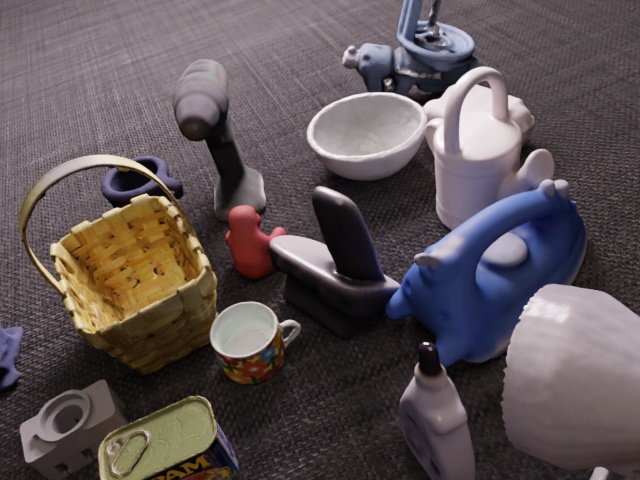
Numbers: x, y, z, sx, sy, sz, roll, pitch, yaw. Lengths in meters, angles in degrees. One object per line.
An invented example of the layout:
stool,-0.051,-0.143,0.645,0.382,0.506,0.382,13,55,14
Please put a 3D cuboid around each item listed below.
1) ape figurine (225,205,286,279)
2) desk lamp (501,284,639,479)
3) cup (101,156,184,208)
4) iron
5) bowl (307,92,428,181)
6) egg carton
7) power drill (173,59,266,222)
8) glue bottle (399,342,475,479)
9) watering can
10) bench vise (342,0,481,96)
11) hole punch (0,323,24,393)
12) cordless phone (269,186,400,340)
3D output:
ape figurine,-0.085,-0.004,0.703,0.077,0.092,0.076,11,49,24
desk lamp,0.228,0.142,0.384,0.202,0.214,0.118,22,54,32
cup,-0.227,-0.053,0.787,0.117,0.095,0.092,7,47,21
iron,0.189,0.008,0.583,0.259,0.142,0.118,-32,46,-18
bowl,0.069,-0.135,0.809,0.167,0.075,0.167,-7,44,7
egg carton,0.215,-0.163,0.804,0.107,0.069,0.149,-38,48,-23
power drill,-0.134,-0.131,0.760,0.075,0.209,0.229,-14,43,0
glue bottle,0.091,0.136,0.455,0.037,0.173,0.078,-26,45,-12
watering can,0.188,-0.105,0.660,0.172,0.194,0.101,18,52,29
bench vise,0.140,-0.305,0.860,0.207,0.220,0.121,-20,44,-6
hole punch,-0.409,0.124,0.655,0.108,0.091,0.101,-16,43,-2
cordless phone,0.006,0.002,0.605,0.147,0.185,0.094,25,56,34
